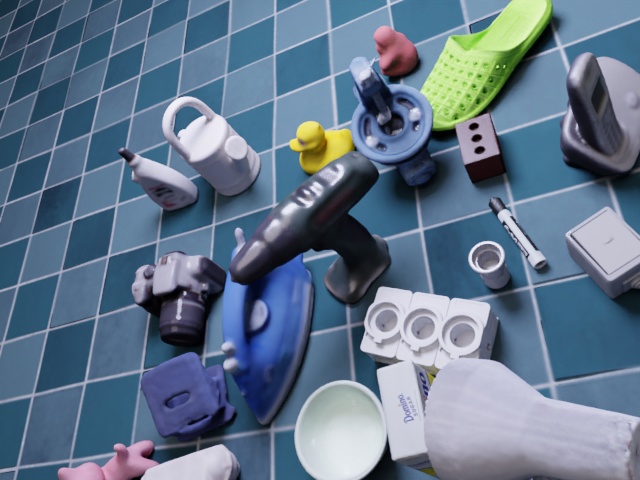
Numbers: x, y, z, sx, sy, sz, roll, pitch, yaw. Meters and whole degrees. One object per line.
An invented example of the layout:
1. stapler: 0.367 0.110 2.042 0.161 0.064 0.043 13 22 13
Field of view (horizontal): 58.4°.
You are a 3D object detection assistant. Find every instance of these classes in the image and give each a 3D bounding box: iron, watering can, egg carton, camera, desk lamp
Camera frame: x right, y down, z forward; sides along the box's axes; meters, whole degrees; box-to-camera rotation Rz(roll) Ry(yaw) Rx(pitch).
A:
1. iron: -0.094 0.115 0.804 0.118 0.142 0.258 -10 59 25
2. watering can: -0.187 -0.167 0.983 0.172 0.195 0.101 -3 62 28
3. egg carton: -0.174 0.344 0.764 0.150 0.070 0.107 -25 54 15
4. camera: -0.237 0.097 0.920 0.143 0.101 0.137 -15 57 22
5. desk lamp: 0.222 0.195 0.536 0.202 0.214 0.118 4 66 31

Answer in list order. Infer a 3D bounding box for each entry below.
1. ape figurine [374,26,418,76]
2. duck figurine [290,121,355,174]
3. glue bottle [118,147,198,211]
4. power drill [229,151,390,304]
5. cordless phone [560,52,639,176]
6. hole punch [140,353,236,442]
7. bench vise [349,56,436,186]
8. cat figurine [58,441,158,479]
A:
1. ape figurine: 0.120 -0.325 0.966 0.075 0.092 0.078 23 76 37
2. duck figurine: 0.000 -0.163 0.945 0.104 0.086 0.077 -20 55 18
3. glue bottle: -0.299 -0.113 1.028 0.078 0.174 0.037 -20 55 18
4. power drill: 0.007 0.003 0.768 0.075 0.209 0.230 35 83 38
5. cordless phone: 0.346 -0.180 0.698 0.093 0.186 0.148 11 69 34
6. hole punch: -0.192 0.228 0.827 0.108 0.091 0.101 -28 53 13
7. bench vise: 0.075 -0.196 0.836 0.121 0.220 0.206 -45 51 0
8. cat figurine: -0.311 0.337 0.814 0.128 0.118 0.067 -44 51 1
